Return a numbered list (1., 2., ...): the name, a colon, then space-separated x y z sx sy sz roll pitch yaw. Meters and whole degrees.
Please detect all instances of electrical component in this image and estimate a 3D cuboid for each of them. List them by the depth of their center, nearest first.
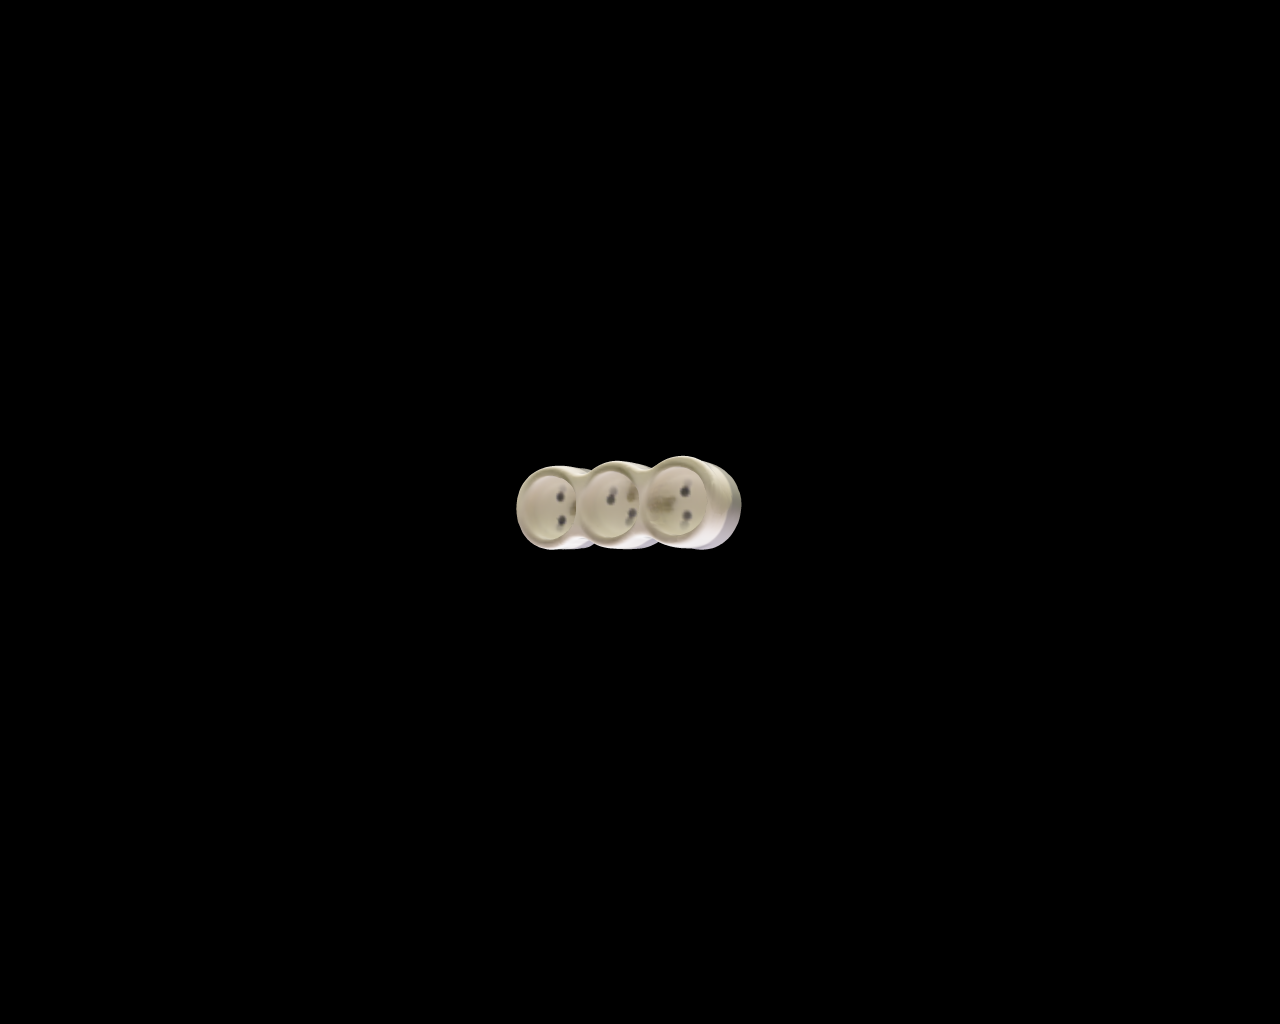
1. electrical component: 0.001 -0.003 0.650 0.138 0.052 0.074 -2 -3 31
